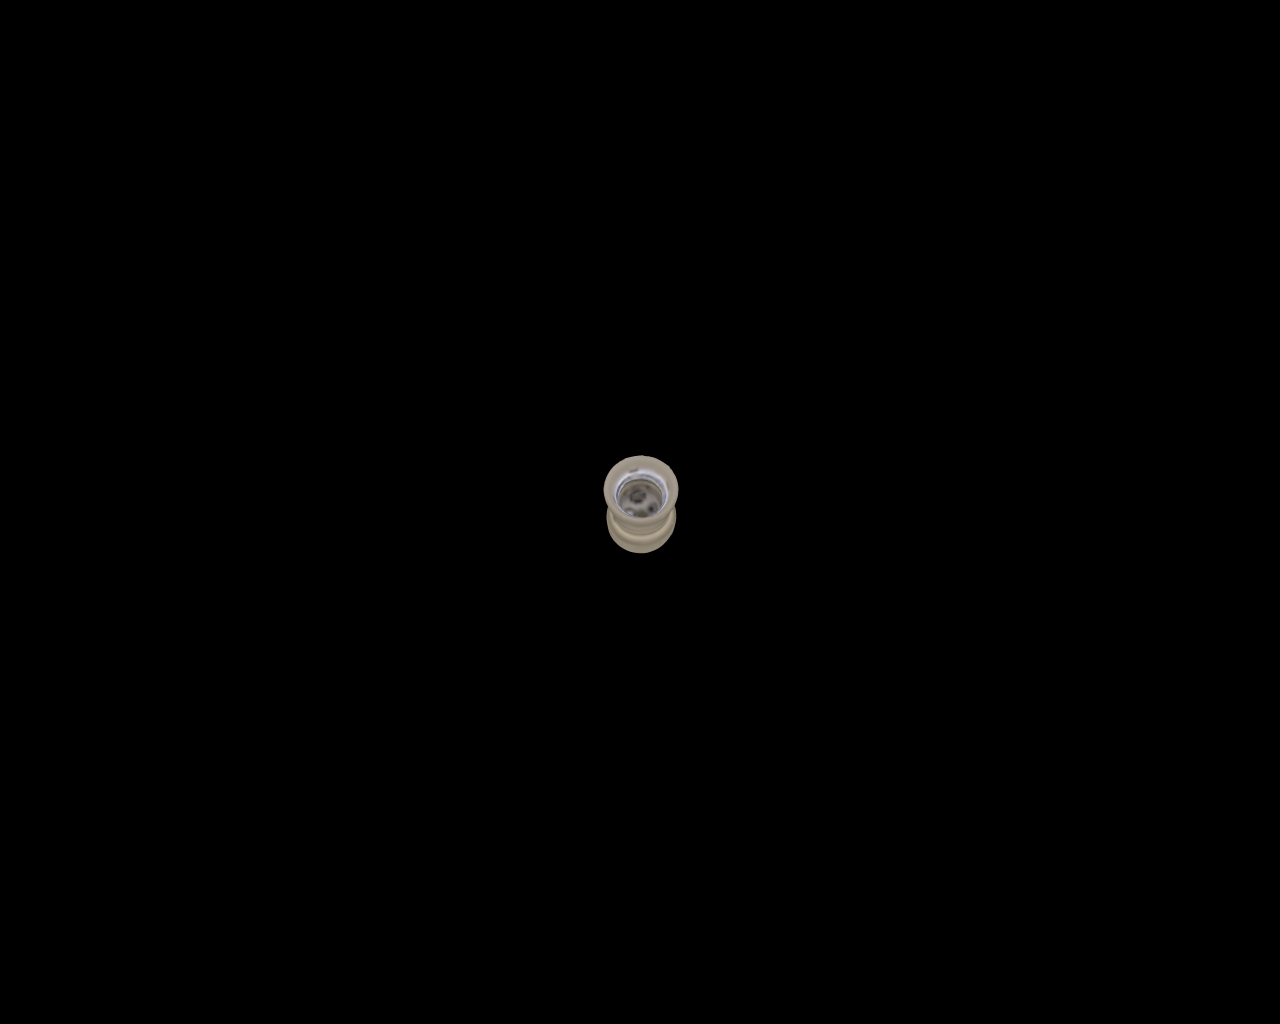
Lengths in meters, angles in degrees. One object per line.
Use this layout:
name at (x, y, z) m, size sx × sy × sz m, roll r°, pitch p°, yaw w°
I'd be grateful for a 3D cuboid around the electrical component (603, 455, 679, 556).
electrical component at (0.001, -0.003, 0.650) m, size 0.045 × 0.045 × 0.055 m, roll 0°, pitch -25°, yaw 0°
